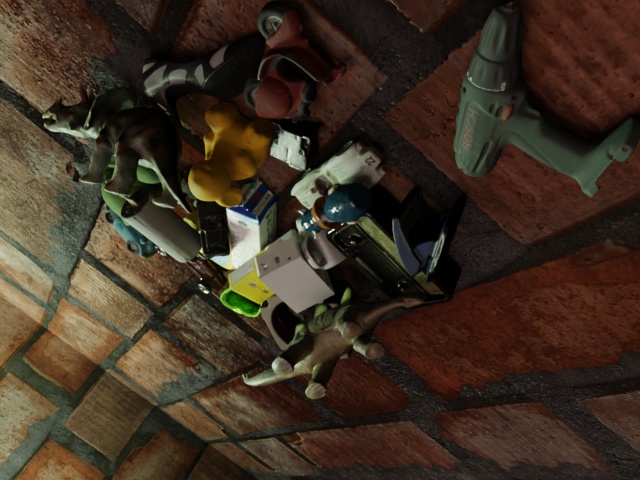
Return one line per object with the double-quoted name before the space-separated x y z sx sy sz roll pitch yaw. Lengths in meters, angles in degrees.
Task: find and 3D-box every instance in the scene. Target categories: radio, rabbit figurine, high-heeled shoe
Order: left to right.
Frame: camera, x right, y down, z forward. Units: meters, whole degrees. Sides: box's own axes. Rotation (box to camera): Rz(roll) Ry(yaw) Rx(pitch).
"rabbit figurine" -0.383 -0.141 1.135 0.170 0.121 0.159 -32 102 37
"high-heeled shoe" -0.193 -0.288 0.859 0.249 0.086 0.145 -31 75 29
"rabbit figurine" -0.170 -0.128 0.915 0.122 0.173 0.162 28 140 -1
"radio" 0.128 0.022 0.951 0.229 0.073 0.131 44 143 -16

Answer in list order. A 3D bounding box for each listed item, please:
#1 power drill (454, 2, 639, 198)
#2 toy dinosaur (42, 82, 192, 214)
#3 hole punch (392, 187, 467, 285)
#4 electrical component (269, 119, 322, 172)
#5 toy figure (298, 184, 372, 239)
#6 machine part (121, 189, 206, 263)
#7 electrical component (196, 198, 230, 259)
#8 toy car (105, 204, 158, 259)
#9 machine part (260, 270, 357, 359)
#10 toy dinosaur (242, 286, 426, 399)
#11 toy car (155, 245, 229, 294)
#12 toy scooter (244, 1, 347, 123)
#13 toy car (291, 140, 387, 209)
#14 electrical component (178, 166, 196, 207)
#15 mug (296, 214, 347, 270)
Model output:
"power drill" 0.265 -0.146 0.643 0.207 0.086 0.231 22 145 9
"toy dinosaur" -0.318 -0.170 0.936 0.405 0.192 0.131 17 -174 33
"hole punch" 0.164 -0.011 0.842 0.092 0.142 0.115 18 128 17
"electrical component" -0.044 -0.153 0.897 0.075 0.048 0.119 28 143 9
"toy figure" 0.022 -0.046 0.873 0.058 0.064 0.154 -1 167 -34
"machine part" -0.323 -0.027 1.110 0.079 0.079 0.243 0 148 37
"electrical component" -0.218 -0.031 1.101 0.058 0.134 0.115 -7 178 -12
"toy car" -0.424 -0.046 1.279 0.103 0.109 0.161 -32 100 28
"machine part" -0.014 0.167 1.189 0.201 0.087 0.201 -8 121 26
"toy dinosaur" -0.003 0.201 1.016 0.471 0.198 0.105 -32 100 24
"toy car" -0.300 0.043 1.287 0.202 0.089 0.053 47 147 -17
"toy scooter" -0.034 -0.235 0.770 0.135 0.075 0.183 28 140 5
"toy car" 0.028 -0.101 0.895 0.073 0.056 0.202 44 143 -16
"electrical component" -0.279 -0.109 1.128 0.078 0.045 0.102 38 145 -6
"mug" -0.002 -0.003 1.000 0.081 0.109 0.107 -22 107 47
